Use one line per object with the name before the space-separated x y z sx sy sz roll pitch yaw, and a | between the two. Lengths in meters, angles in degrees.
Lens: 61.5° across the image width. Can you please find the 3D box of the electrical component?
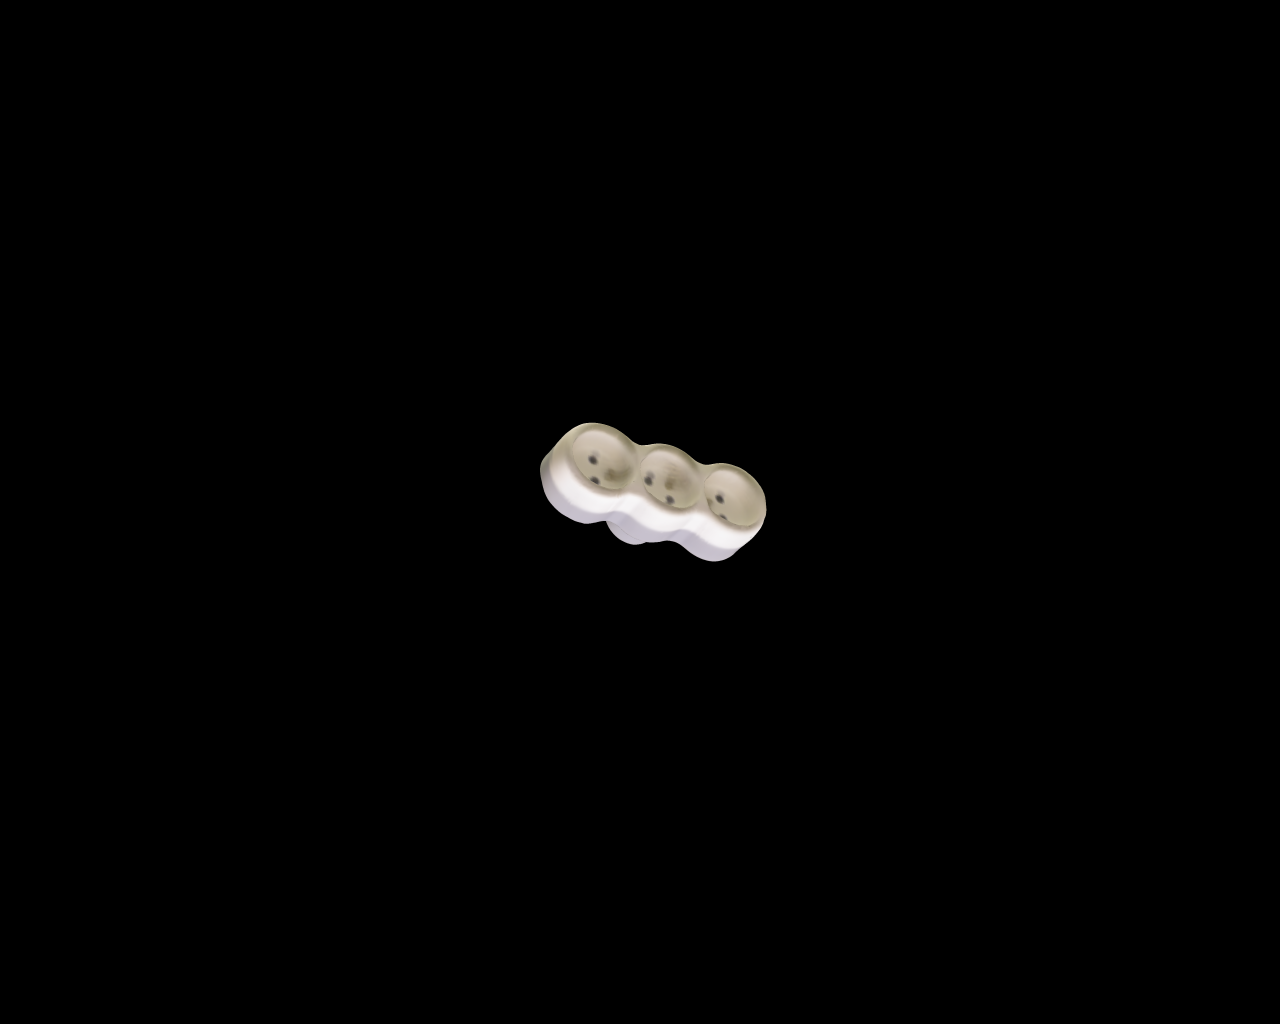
electrical component | 0.001 -0.003 0.650 0.138 0.052 0.073 17 -36 -24
